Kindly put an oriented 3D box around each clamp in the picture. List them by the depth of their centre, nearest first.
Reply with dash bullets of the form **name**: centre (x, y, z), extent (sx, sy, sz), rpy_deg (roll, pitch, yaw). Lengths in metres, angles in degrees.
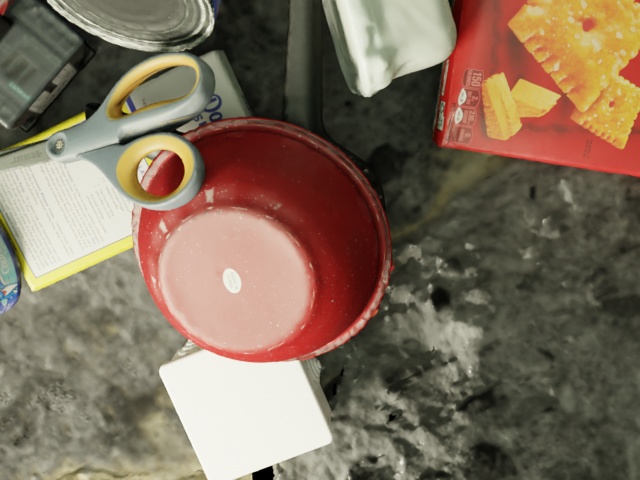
- **clamp**: centre (-0.033, -0.038, 0.645), extent (0.165, 0.036, 0.210), rpy_deg (-24, 104, 15)

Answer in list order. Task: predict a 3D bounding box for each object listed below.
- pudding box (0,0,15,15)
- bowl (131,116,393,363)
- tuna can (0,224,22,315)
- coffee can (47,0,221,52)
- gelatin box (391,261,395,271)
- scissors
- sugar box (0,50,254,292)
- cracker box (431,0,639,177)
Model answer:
- **pudding box**: centre (-0.191, -0.169, 0.637), extent (0.039, 0.090, 0.113), rpy_deg (42, 89, 5)
- **bowl**: centre (-0.042, 0.013, 0.618), extent (0.162, 0.055, 0.162), rpy_deg (5, 114, 11)
- **tuna can**: centre (-0.232, 0.014, 0.690), extent (0.086, 0.033, 0.086), rpy_deg (23, 127, 33)
- **coffee can**: centre (-0.090, -0.192, 0.599), extent (0.103, 0.103, 0.140), rpy_deg (14, 68, 1)
- **gelatin box**: centre (-0.005, 0.001, 0.697), extent (0.073, 0.030, 0.089), rpy_deg (-34, 98, 8)
- **scissors**: centre (-0.139, -0.040, 0.619), extent (0.202, 0.016, 0.096), rpy_deg (-26, 70, 26)
- **sugar box**: centre (-0.124, -0.045, 0.689), extent (0.176, 0.048, 0.093), rpy_deg (-23, 99, 4)
- **cracker box**: centre (0.185, -0.122, 0.639), extent (0.213, 0.072, 0.164), rpy_deg (9, 102, 1)
